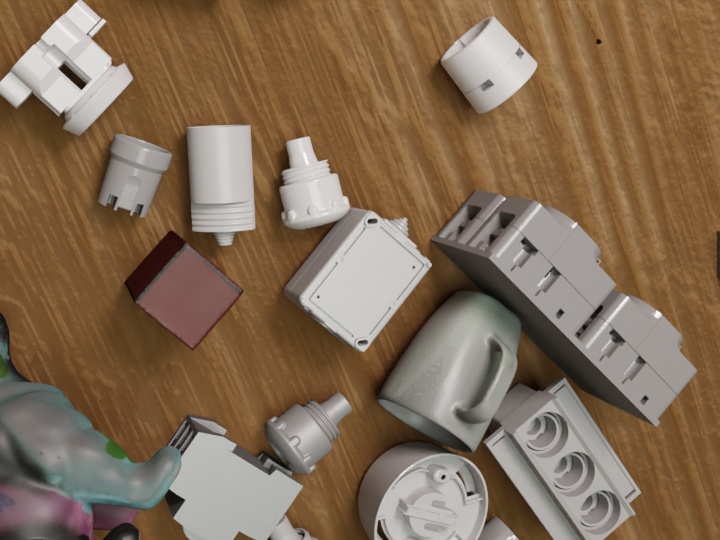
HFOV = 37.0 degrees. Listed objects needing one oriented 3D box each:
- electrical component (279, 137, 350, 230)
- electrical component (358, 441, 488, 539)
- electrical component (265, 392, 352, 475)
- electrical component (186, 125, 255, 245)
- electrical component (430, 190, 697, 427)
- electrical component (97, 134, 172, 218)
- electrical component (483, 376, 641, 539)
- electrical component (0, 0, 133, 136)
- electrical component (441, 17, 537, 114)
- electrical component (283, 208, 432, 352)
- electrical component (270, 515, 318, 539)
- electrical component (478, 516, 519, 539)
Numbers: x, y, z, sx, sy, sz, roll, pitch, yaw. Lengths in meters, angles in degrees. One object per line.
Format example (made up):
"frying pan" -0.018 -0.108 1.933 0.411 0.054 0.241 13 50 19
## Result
"electrical component" -0.036 -0.061 0.753 0.048 0.048 0.062 -16 96 -15
"electrical component" 0.048 0.179 0.806 0.099 0.064 0.099 -3 99 -18
"electrical component" -0.034 0.114 0.781 0.062 0.048 0.048 -38 108 -17
"electrical component" -0.094 -0.057 0.734 0.043 0.043 0.081 -5 100 -17
"electrical component" 0.153 0.022 0.795 0.186 0.105 0.060 43 84 -19
"electrical component" -0.152 -0.063 0.717 0.040 0.040 0.046 18 98 -20
"electrical component" 0.153 0.150 0.837 0.079 0.063 0.121 -38 108 -9
"electrical component" -0.184 -0.124 0.688 0.057 0.058 0.078 43 84 -16
"electrical component" 0.092 -0.149 0.776 0.055 0.055 0.047 -45 105 -7
"electrical component" 0.000 0.000 0.765 0.062 0.061 0.096 40 83 -18
"electrical component" -0.049 0.210 0.790 0.043 0.043 0.062 -29 105 -12
"electrical component" 0.101 0.248 0.845 0.077 0.043 0.079 -39 108 -9
